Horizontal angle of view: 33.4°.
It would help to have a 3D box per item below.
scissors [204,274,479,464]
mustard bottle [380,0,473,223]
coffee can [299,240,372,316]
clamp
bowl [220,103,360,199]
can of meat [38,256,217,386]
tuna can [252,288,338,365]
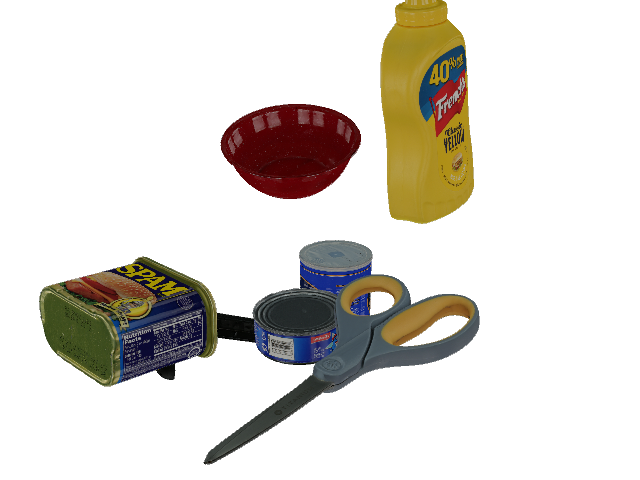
[{"bbox_3d":[0.001,0.065,0.616,0.201,0.016,0.096,-19,34,-28],"label":"scissors"},{"bbox_3d":[0.086,-0.117,0.868,0.058,0.191,0.096,12,31,35],"label":"mustard bottle"},{"bbox_3d":[0.021,0.083,1.512,0.103,0.140,0.103,0,21,0],"label":"coffee can"},{"bbox_3d":[-0.179,0.090,1.158,0.210,0.036,0.164,18,20,27],"label":"clamp"},{"bbox_3d":[-0.034,-0.096,1.238,0.162,0.055,0.162,-2,37,1],"label":"bowl"},{"bbox_3d":[-0.137,0.056,0.750,0.083,0.057,0.102,-16,26,-40],"label":"can of meat"},{"bbox_3d":[-0.017,0.077,0.959,0.086,0.034,0.086,-2,25,1],"label":"tuna can"}]
